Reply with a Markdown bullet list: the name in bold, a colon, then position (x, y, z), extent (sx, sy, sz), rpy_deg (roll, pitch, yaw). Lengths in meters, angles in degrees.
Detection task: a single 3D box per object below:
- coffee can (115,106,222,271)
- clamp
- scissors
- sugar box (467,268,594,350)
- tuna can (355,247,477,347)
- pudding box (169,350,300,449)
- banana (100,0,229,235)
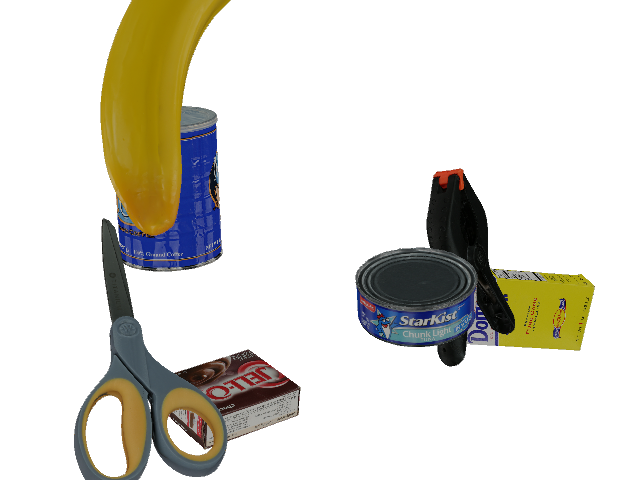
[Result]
- **coffee can**: position (-0.149, -0.052, 1.038), extent (0.103, 0.140, 0.103), rpy_deg (-1, 18, 0)
- **clamp**: position (0.124, 0.026, 0.951), extent (0.039, 0.171, 0.120), rpy_deg (-12, 13, 32)
- **scissors**: position (-0.100, 0.067, 0.652), extent (0.096, 0.201, 0.016), rpy_deg (13, -46, -12)
- **sugar box**: position (0.247, 0.086, 1.339), extent (0.176, 0.093, 0.048), rpy_deg (3, 19, -14)
- **tuna can**: position (0.068, 0.040, 0.756), extent (0.086, 0.034, 0.086), rpy_deg (-3, 28, 1)
- **pudding box**: position (-0.090, 0.153, 1.041), extent (0.113, 0.039, 0.090), rpy_deg (-17, 29, -34)
- **banana**: position (-0.063, -0.093, 0.504), extent (0.070, 0.197, 0.037), rpy_deg (18, -30, 11)
